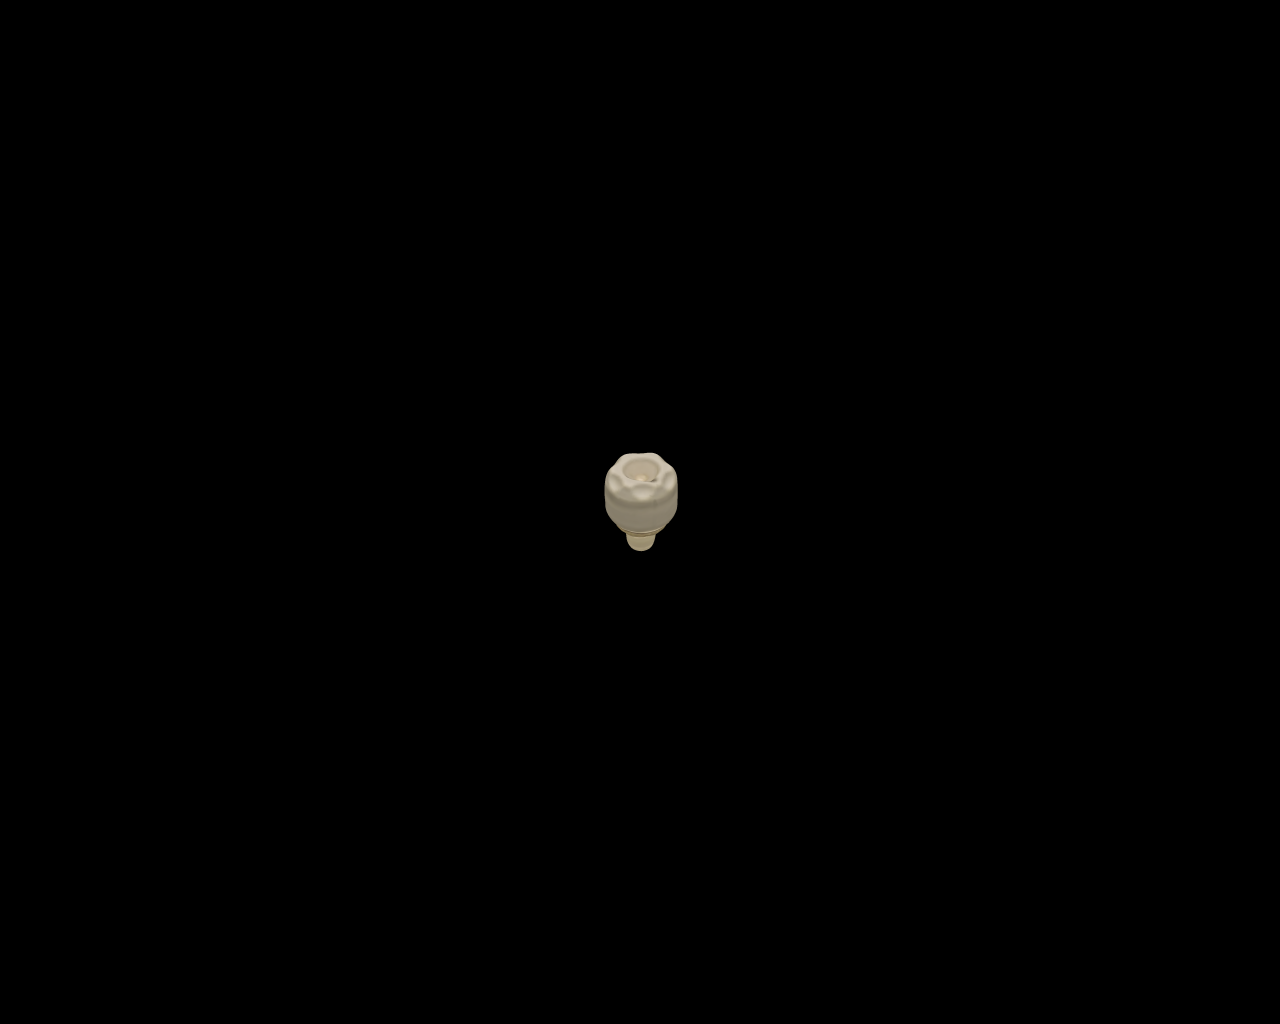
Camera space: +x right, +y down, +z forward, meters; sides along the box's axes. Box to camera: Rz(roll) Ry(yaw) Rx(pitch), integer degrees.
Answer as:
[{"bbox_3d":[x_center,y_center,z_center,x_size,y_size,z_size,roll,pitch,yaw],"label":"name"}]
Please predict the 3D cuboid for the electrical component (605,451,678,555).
[{"bbox_3d":[0.001,-0.003,0.650,0.043,0.062,0.043,0,39,0],"label":"electrical component"}]
